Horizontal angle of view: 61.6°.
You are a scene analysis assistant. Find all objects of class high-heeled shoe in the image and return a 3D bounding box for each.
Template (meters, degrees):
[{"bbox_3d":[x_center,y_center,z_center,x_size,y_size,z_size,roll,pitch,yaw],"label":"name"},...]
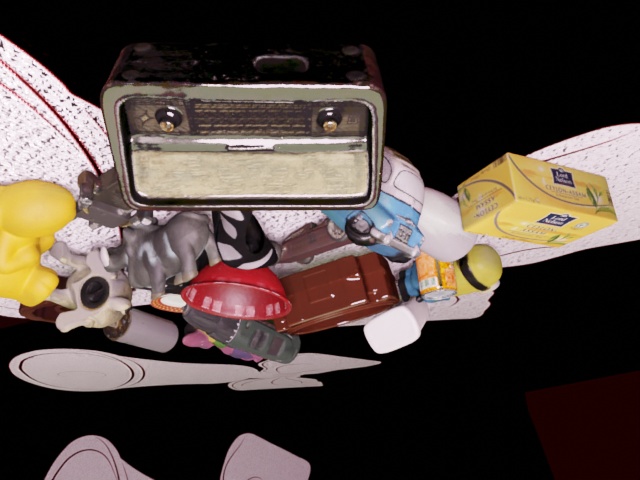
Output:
[{"bbox_3d":[-0.077,-0.035,0.646,0.145,0.086,0.248,-17,152,24],"label":"high-heeled shoe"}]

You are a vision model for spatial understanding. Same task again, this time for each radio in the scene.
[{"bbox_3d":[-0.059,-0.095,0.463,0.230,0.073,0.131,-1,136,-4],"label":"radio"}]

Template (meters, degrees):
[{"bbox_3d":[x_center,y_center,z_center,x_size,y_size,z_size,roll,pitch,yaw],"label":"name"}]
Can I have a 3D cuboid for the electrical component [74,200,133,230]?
[{"bbox_3d":[-0.283,-0.037,0.695,0.094,0.021,0.063,-16,153,32],"label":"electrical component"}]

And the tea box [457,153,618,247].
[{"bbox_3d":[0.272,-0.045,0.676,0.169,0.068,0.098,8,156,-22],"label":"tea box"}]

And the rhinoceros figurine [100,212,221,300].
[{"bbox_3d":[-0.219,0.017,0.718,0.190,0.112,0.073,-18,-167,35],"label":"rhinoceros figurine"}]

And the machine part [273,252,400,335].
[{"bbox_3d":[0.026,0.096,0.903,0.201,0.087,0.201,-19,167,11],"label":"machine part"}]

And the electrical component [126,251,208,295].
[{"bbox_3d":[-0.233,0.044,0.855,0.134,0.058,0.115,17,149,-38],"label":"electrical component"}]

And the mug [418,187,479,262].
[{"bbox_3d":[0.136,-0.025,0.710,0.107,0.081,0.110,30,150,-35],"label":"mug"}]

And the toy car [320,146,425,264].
[{"bbox_3d":[0.057,-0.051,0.582,0.109,0.162,0.103,25,102,-37],"label":"toy car"}]

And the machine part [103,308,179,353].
[{"bbox_3d":[-0.393,0.199,1.190,0.079,0.079,0.243,-10,157,18],"label":"machine part"}]

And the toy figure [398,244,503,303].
[{"bbox_3d":[0.220,0.061,0.917,0.180,0.082,0.089,-12,158,27],"label":"toy figure"}]

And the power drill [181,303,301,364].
[{"bbox_3d":[-0.157,0.141,0.962,0.232,0.086,0.207,28,170,-25],"label":"power drill"}]

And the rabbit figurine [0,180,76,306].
[{"bbox_3d":[-0.373,-0.020,0.651,0.173,0.122,0.162,-32,137,27],"label":"rabbit figurine"}]

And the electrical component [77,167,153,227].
[{"bbox_3d":[-0.234,-0.051,0.637,0.078,0.045,0.102,-14,156,29],"label":"electrical component"}]

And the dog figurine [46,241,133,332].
[{"bbox_3d":[-0.333,0.092,0.860,0.172,0.121,0.190,32,173,23],"label":"dog figurine"}]

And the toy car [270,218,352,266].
[{"bbox_3d":[-0.002,-0.002,0.770,0.202,0.053,0.089,-19,171,41],"label":"toy car"}]

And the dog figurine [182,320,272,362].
[{"bbox_3d":[-0.192,0.201,1.186,0.219,0.108,0.192,19,150,-37],"label":"dog figurine"}]

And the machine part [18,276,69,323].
[{"bbox_3d":[-0.460,0.114,1.006,0.179,0.056,0.179,-3,158,-1],"label":"machine part"}]
